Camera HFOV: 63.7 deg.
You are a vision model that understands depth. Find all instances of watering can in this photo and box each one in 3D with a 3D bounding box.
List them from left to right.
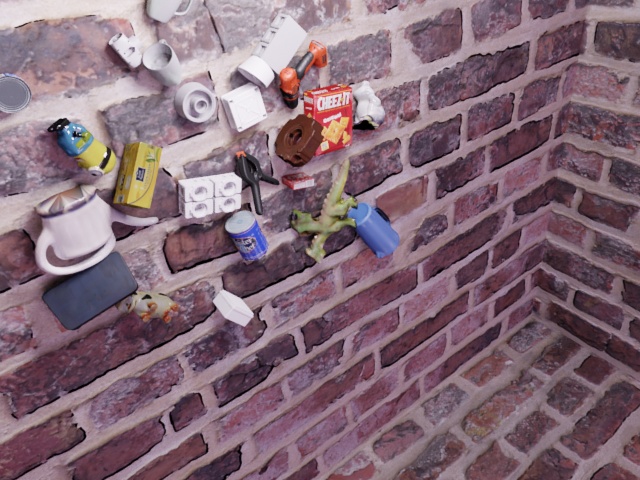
[{"bbox_3d":[-0.612,-0.051,1.396,0.353,0.104,0.219,-38,132,-39],"label":"watering can"}]

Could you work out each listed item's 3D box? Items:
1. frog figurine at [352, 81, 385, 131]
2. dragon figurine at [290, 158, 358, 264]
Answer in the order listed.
[{"bbox_3d":[0.171,-0.471,1.814,0.122,0.136,0.161,10,74,-8],"label":"frog figurine"},{"bbox_3d":[0.006,-0.096,1.898,0.244,0.124,0.401,-18,123,-23],"label":"dragon figurine"}]
